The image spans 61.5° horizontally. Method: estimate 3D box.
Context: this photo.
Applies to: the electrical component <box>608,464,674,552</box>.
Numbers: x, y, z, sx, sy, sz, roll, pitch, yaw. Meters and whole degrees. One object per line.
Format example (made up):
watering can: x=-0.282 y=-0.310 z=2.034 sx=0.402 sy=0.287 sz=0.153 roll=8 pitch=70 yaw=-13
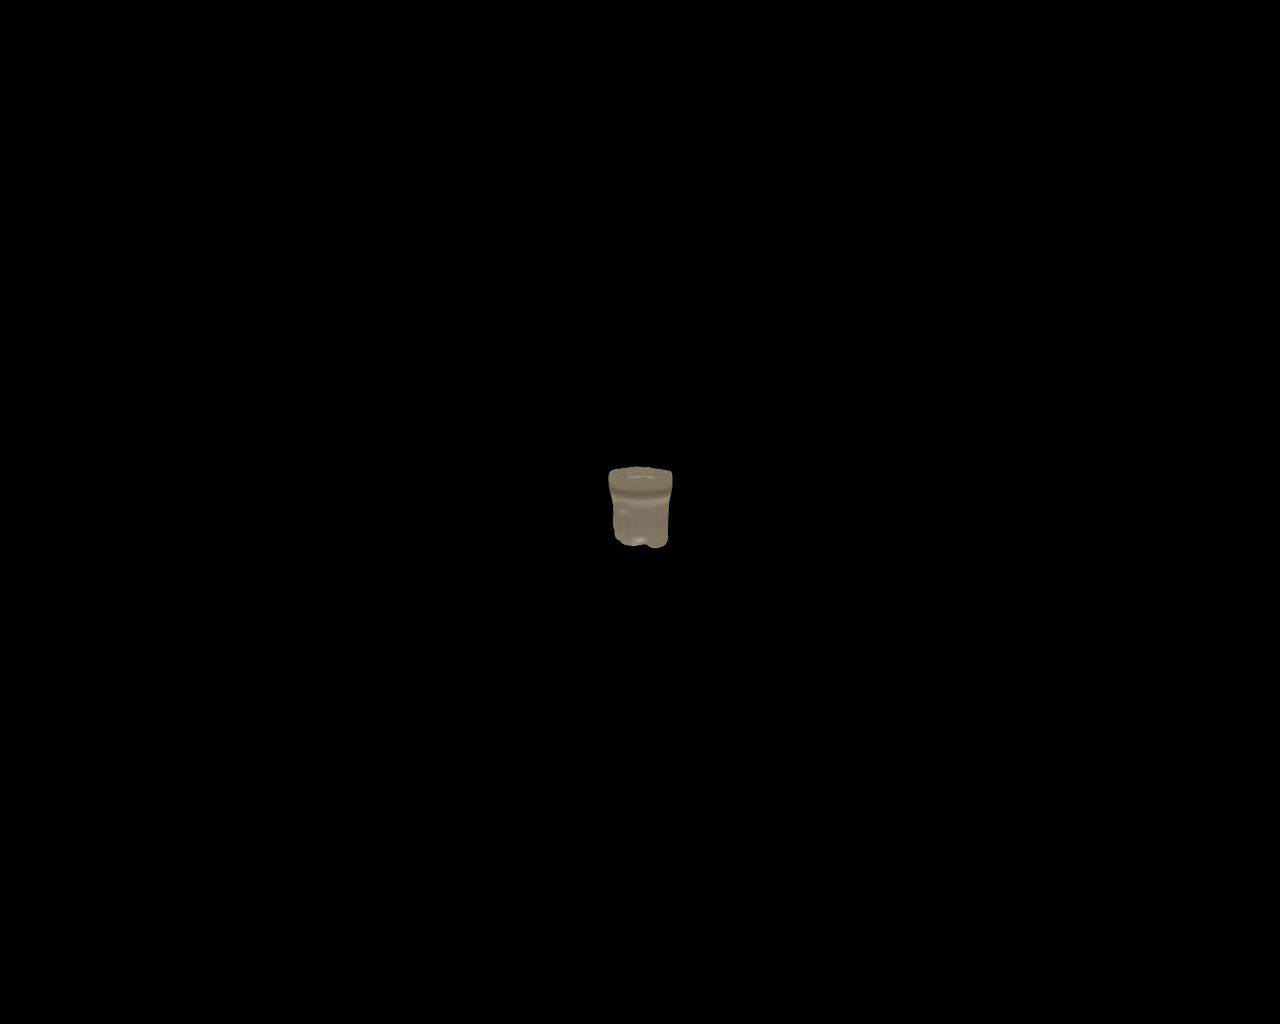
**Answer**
electrical component: x=0.001 y=-0.003 z=0.650 sx=0.040 sy=0.046 sz=0.040 roll=0 pitch=14 yaw=0
